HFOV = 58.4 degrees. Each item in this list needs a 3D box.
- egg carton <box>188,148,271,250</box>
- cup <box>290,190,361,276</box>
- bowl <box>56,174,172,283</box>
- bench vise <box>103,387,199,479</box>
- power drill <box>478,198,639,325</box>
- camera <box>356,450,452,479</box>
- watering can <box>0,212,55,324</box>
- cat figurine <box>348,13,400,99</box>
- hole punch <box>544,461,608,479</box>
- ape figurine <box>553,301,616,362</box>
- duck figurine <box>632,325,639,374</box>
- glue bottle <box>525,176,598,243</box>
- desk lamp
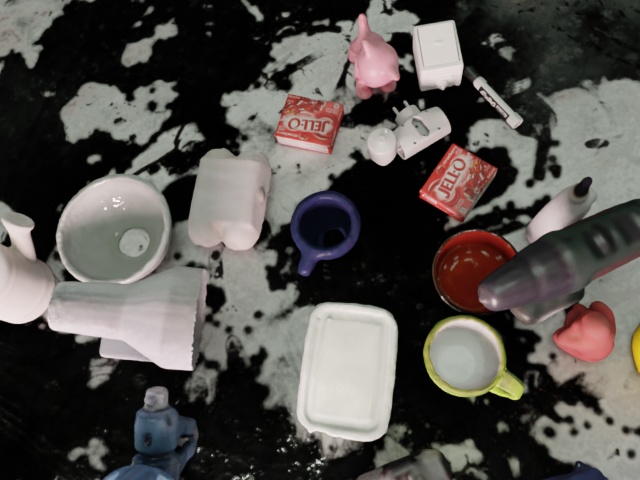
[{"bbox_3d":[-0.128,-0.059,0.822,0.107,0.069,0.150,4,74,9],"label":"egg carton"},{"bbox_3d":[0.007,0.003,0.772,0.091,0.095,0.118,22,77,14],"label":"cup"},{"bbox_3d":[-0.282,-0.006,0.824,0.167,0.075,0.167,-2,73,7],"label":"bowl"},{"bbox_3d":[-0.218,0.280,0.652,0.121,0.220,0.207,-17,72,3],"label":"bench vise"},{"bbox_3d":[0.276,0.037,0.665,0.229,0.208,0.075,-28,71,-1],"label":"power drill"},{"bbox_3d":[0.100,0.327,0.658,0.143,0.101,0.136,-23,72,0],"label":"camera"},{"bbox_3d":[-0.452,0.041,0.769,0.100,0.194,0.173,13,75,12],"label":"watering can"},{"bbox_3d":[0.077,-0.267,0.832,0.067,0.118,0.128,-14,72,4],"label":"cat figurine"},{"bbox_3d":[0.292,0.315,0.641,0.101,0.091,0.108,-18,72,2],"label":"hole punch"},{"bbox_3d":[0.328,0.109,0.698,0.078,0.092,0.076,-19,72,2],"label":"ape figurine"},{"bbox_3d":[0.425,0.129,0.682,0.077,0.086,0.104,12,75,11],"label":"duck figurine"},{"bbox_3d":[0.304,-0.040,0.703,0.078,0.173,0.037,-34,72,-3],"label":"glue bottle"},{"bbox_3d":[-0.217,0.100,0.710,0.203,0.214,0.118,2,73,8],"label":"desk lamp"}]
